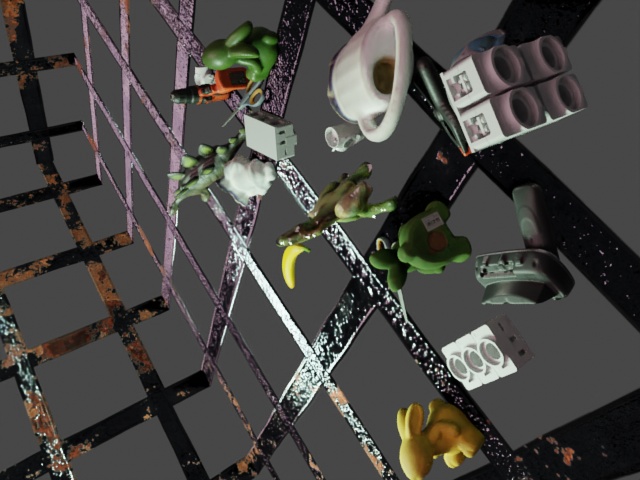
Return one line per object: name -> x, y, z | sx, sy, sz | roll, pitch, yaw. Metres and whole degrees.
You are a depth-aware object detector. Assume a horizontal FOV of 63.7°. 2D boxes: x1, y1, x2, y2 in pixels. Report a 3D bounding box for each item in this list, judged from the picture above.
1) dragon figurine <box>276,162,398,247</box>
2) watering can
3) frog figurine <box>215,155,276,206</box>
dragon figurine -> 0.003, -0.055, 1.088 | 0.406, 0.246, 0.122 | -24, 93, 57
watering can -> 0.098, -0.338, 0.896 | 0.224, 0.104, 0.348 | 180, 94, -68
frog figurine -> -0.196, -0.187, 1.466 | 0.157, 0.125, 0.136 | -34, 100, 24
